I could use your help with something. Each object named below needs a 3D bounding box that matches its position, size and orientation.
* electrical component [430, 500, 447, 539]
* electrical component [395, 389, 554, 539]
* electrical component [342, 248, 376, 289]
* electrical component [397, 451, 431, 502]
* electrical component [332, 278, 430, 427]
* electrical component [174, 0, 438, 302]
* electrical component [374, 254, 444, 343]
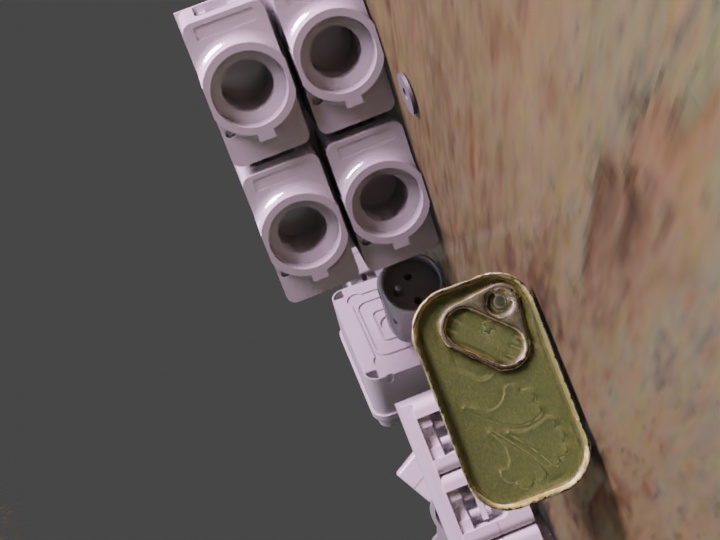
[{"bbox_3d":[0.101,0.226,0.925,0.052,0.074,0.138,16,124,31],"label":"electrical component"},{"bbox_3d":[0.082,0.150,0.730,0.089,0.062,0.150,105,143,-84],"label":"electrical component"},{"bbox_3d":[0.000,0.000,0.910,0.047,0.083,0.075,-128,17,-78],"label":"electrical component"},{"bbox_3d":[0.082,0.181,0.958,0.077,0.065,0.047,39,173,6],"label":"electrical component"},{"bbox_3d":[0.031,0.060,0.852,0.113,0.078,0.057,-115,8,-50],"label":"electrical component"},{"bbox_3d":[-0.029,-0.084,0.665,0.060,0.105,0.186,-119,8,-64],"label":"electrical component"},{"bbox_3d":[0.032,0.006,0.777,0.077,0.043,0.079,77,171,-69],"label":"electrical component"}]
